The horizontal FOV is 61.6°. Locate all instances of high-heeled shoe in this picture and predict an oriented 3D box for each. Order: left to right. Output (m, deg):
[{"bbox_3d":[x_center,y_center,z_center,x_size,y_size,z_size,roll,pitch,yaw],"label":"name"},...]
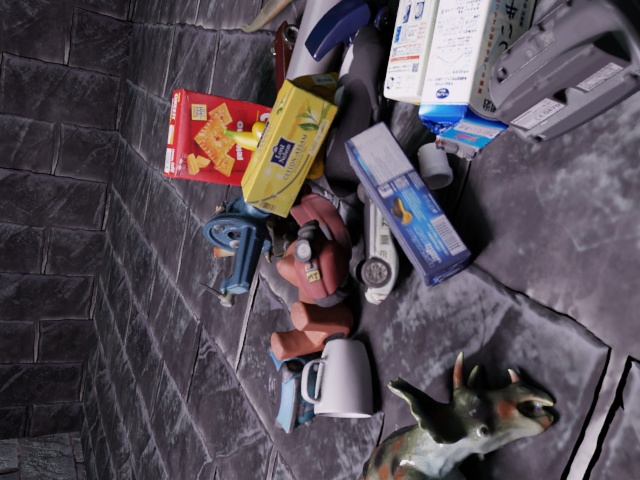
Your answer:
[{"bbox_3d":[0.047,-0.180,0.781,0.248,0.086,0.145,114,154,-56],"label":"high-heeled shoe"}]

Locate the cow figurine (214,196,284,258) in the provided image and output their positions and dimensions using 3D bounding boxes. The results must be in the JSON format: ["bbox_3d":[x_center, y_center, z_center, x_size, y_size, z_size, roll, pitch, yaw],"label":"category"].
[{"bbox_3d":[-0.146,-0.032,1.080,0.194,0.127,0.085,120,143,-58],"label":"cow figurine"}]

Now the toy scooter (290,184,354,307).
[{"bbox_3d":[-0.002,-0.002,0.760,0.075,0.135,0.184,-18,29,20],"label":"toy scooter"}]

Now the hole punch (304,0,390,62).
[{"bbox_3d":[0.037,-0.311,0.804,0.142,0.092,0.115,-103,33,-60],"label":"hole punch"}]

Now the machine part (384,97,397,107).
[{"bbox_3d":[0.113,-0.260,0.743,0.084,0.039,0.138,-109,34,-47],"label":"machine part"}]

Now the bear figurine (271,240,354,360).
[{"bbox_3d":[-0.026,0.073,0.846,0.120,0.132,0.196,-53,50,40],"label":"bear figurine"}]

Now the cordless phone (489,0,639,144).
[{"bbox_3d":[0.230,-0.202,0.522,0.146,0.088,0.184,-35,46,52],"label":"cordless phone"}]

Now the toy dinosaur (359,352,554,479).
[{"bbox_3d":[0.102,0.296,0.626,0.192,0.131,0.404,-102,29,-46],"label":"toy dinosaur"}]

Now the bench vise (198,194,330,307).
[{"bbox_3d":[-0.116,-0.008,0.894,0.224,0.128,0.240,-15,54,39],"label":"bench vise"}]

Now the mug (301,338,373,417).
[{"bbox_3d":[0.024,0.196,0.773,0.081,0.109,0.107,139,140,-57],"label":"mug"}]

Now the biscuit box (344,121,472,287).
[{"bbox_3d":[0.103,-0.043,0.646,0.203,0.059,0.062,62,-179,22],"label":"biscuit box"}]

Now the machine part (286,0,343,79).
[{"bbox_3d":[-0.004,-0.325,0.903,0.079,0.079,0.243,49,128,49],"label":"machine part"}]

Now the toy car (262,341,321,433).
[{"bbox_3d":[-0.030,0.225,0.851,0.162,0.103,0.109,-135,52,-67],"label":"toy car"}]

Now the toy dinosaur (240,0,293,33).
[{"bbox_3d":[-0.021,-0.505,0.937,0.471,0.105,0.199,-39,46,39],"label":"toy dinosaur"}]

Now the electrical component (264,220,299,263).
[{"bbox_3d":[-0.069,0.003,0.996,0.102,0.045,0.078,-13,76,53],"label":"electrical component"}]

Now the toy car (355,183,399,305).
[{"bbox_3d":[0.081,-0.013,0.734,0.073,0.056,0.201,139,133,-85],"label":"toy car"}]

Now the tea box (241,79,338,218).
[{"bbox_3d":[-0.047,-0.129,0.750,0.169,0.068,0.098,-65,20,15],"label":"tea box"}]

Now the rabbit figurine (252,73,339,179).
[{"bbox_3d":[-0.018,-0.164,0.862,0.122,0.162,0.173,52,148,32],"label":"rabbit figurine"}]

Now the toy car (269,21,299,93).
[{"bbox_3d":[-0.059,-0.307,1.014,0.089,0.053,0.202,169,100,-69],"label":"toy car"}]
